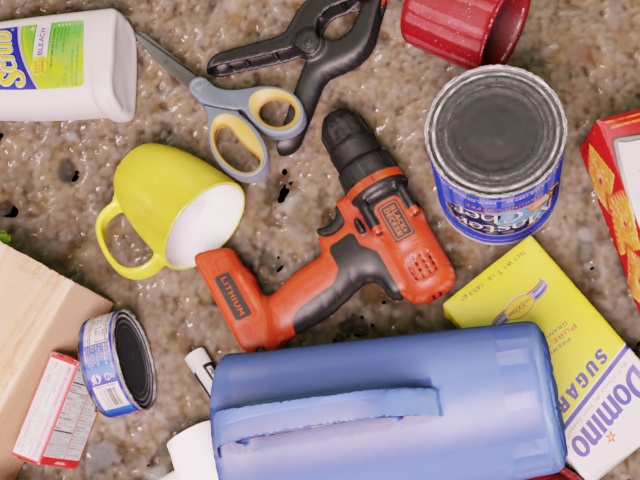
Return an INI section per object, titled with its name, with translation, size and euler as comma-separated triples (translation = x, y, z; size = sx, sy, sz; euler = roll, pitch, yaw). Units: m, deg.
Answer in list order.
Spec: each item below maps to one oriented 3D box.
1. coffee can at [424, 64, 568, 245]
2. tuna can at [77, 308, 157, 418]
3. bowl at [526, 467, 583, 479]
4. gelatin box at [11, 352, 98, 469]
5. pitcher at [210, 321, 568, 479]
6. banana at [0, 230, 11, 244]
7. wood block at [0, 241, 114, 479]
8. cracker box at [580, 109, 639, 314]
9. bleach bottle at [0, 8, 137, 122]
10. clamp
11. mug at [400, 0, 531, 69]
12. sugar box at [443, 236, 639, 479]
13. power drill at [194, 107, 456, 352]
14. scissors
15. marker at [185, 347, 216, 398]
[coffee can]
translation = 0.137, -0.062, 0.831
size = 0.103, 0.140, 0.103
euler = -3, 75, 10
[tuna can]
translation = -0.166, 0.102, 0.875
size = 0.034, 0.086, 0.086
euler = -16, 73, 8
[bowl]
translation = 0.129, 0.227, 0.771
size = 0.162, 0.055, 0.162
euler = -17, 55, 26
[gelatin box]
translation = -0.212, 0.141, 0.880
size = 0.030, 0.073, 0.089
euler = 16, 80, 15
[pitcher]
translation = 0.047, 0.128, 0.765
size = 0.243, 0.149, 0.145
euler = -11, 117, 13
[banana]
translation = -0.330, 0.073, 0.928
size = 0.037, 0.070, 0.198
euler = 26, 87, -23
[wood block]
translation = -0.273, 0.115, 0.889
size = 0.090, 0.090, 0.206
euler = 26, 82, 17
[cracker box]
translation = 0.314, -0.006, 0.811
size = 0.164, 0.072, 0.214
euler = -15, 73, -4
[bleach bottle]
translation = -0.296, -0.149, 0.978
size = 0.251, 0.068, 0.102
euler = -4, 74, 12
[clamp]
translation = -0.017, -0.170, 0.943
size = 0.120, 0.039, 0.171
euler = 40, 87, 14
[mug]
translation = 0.125, -0.201, 0.893
size = 0.082, 0.093, 0.117
euler = 27, 105, 21
[sugar box]
translation = 0.186, 0.093, 0.831
size = 0.093, 0.048, 0.176
euler = -39, 71, -1
[power drill]
translation = -0.006, 0.001, 0.885
size = 0.187, 0.057, 0.184
euler = -30, 71, 2
[scissors]
translation = -0.083, -0.136, 0.929
size = 0.096, 0.016, 0.202
euler = -30, 63, -1
[marker]
translation = -0.073, 0.142, 0.881
size = 0.020, 0.020, 0.121
euler = -36, 72, 0
